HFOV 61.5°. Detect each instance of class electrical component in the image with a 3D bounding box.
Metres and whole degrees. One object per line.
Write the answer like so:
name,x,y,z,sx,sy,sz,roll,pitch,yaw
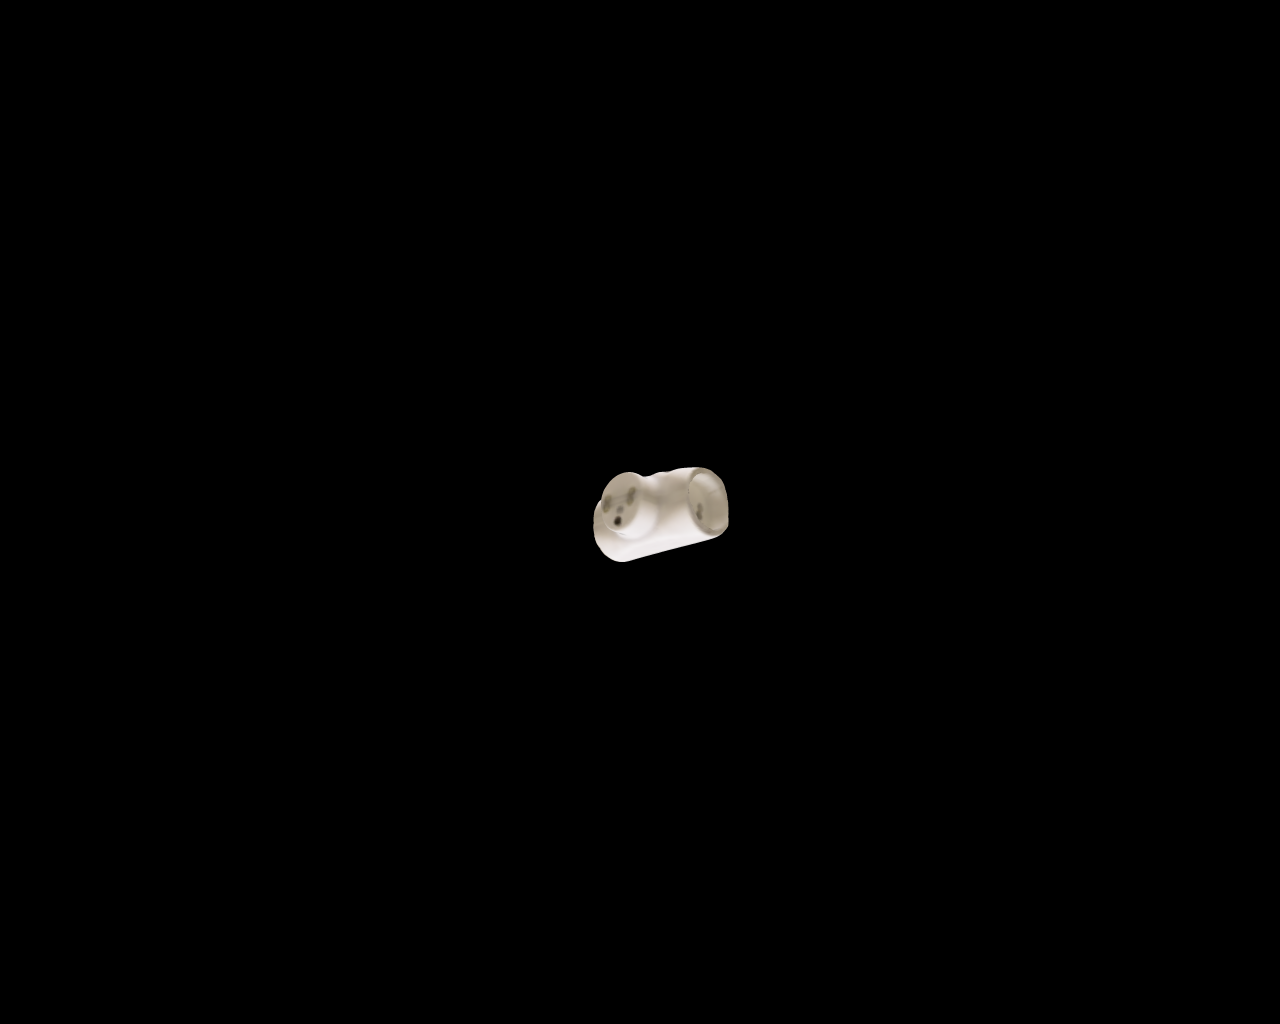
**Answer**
electrical component,0.001,-0.003,0.650,0.077,0.044,0.079,-17,-27,38
